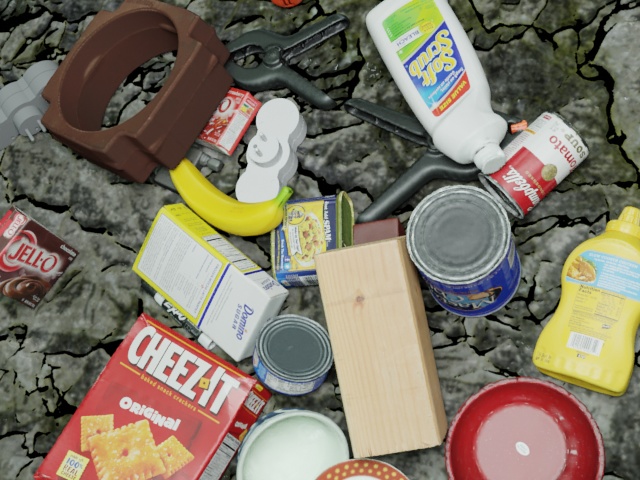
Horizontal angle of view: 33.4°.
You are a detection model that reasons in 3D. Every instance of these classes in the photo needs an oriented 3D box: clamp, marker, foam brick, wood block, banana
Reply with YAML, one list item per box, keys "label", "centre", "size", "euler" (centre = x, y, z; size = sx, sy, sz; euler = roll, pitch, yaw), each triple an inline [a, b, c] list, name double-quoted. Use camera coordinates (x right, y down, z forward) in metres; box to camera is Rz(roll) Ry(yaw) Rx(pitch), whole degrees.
- label: "clamp"
  centre: [-0.047, -0.206, 1.276]
  size: [0.172, 0.039, 0.120]
  euler: [-6, 66, 18]
- label: "marker"
  centre: [-0.163, 0.082, 1.225]
  size: [0.121, 0.020, 0.020]
  euler: [40, 86, 23]
- label: "foam brick"
  centre: [0.068, 0.023, 1.165]
  size: [0.053, 0.051, 0.078]
  euler: [-7, 70, 14]
- label: "wood block"
  centre: [0.064, 0.105, 1.084]
  size: [0.091, 0.090, 0.206]
  euler: [-11, 91, 12]
- label: "clamp"
  centre: [0.125, -0.112, 1.200]
  size: [0.210, 0.036, 0.164]
  euler: [-16, 65, 8]
- label: "banana"
  centre: [-0.106, -0.046, 1.204]
  size: [0.198, 0.037, 0.069]
  euler: [18, 94, 37]

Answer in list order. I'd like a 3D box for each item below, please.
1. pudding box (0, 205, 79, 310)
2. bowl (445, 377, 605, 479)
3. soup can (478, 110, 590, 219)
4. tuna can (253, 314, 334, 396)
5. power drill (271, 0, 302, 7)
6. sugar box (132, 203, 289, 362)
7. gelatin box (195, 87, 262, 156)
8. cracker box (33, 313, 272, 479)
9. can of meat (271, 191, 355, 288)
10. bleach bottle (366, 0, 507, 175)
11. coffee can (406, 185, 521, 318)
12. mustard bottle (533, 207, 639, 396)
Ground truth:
- label: "pudding box"
  centre: [-0.346, 0.022, 1.243]
  size: [0.039, 0.113, 0.090]
  euler: [36, 85, 26]
- label: "bowl"
  centre: [0.202, 0.212, 1.066]
  size: [0.162, 0.055, 0.162]
  euler: [-4, 72, 13]
- label: "soup can"
  centre: [0.230, -0.081, 1.144]
  size: [0.102, 0.068, 0.068]
  euler: [-43, 67, -1]
- label: "tuna can"
  centre: [-0.029, 0.124, 1.147]
  size: [0.086, 0.034, 0.086]
  euler: [7, 49, -9]
- label: "power drill"
  centre: [0.020, -0.384, 1.306]
  size: [0.188, 0.057, 0.184]
  euler: [-8, 75, 16]
- label: "sugar box"
  centre: [-0.124, 0.045, 1.196]
  size: [0.176, 0.048, 0.093]
  euler: [38, 116, 20]
- label: "gelatin box"
  centre: [-0.119, -0.145, 1.261]
  size: [0.089, 0.030, 0.073]
  euler: [24, 81, 49]
- label: "cracker box"
  centre: [-0.180, 0.210, 1.154]
  size: [0.164, 0.072, 0.213]
  euler: [27, 77, 21]
- label: "can of meat"
  centre: [-0.008, 0.002, 1.189]
  size: [0.084, 0.057, 0.102]
  euler: [-6, 71, 16]
- label: "bleach bottle"
  centre: [0.142, -0.175, 1.173]
  size: [0.102, 0.068, 0.251]
  euler: [-30, 56, 5]
- label: "coffee can"
  centre: [0.150, 0.015, 1.097]
  size: [0.103, 0.140, 0.103]
  euler: [-4, 72, 13]
- label: "mustard bottle"
  centre: [0.291, 0.056, 1.090]
  size: [0.096, 0.058, 0.191]
  euler: [16, 78, 24]
